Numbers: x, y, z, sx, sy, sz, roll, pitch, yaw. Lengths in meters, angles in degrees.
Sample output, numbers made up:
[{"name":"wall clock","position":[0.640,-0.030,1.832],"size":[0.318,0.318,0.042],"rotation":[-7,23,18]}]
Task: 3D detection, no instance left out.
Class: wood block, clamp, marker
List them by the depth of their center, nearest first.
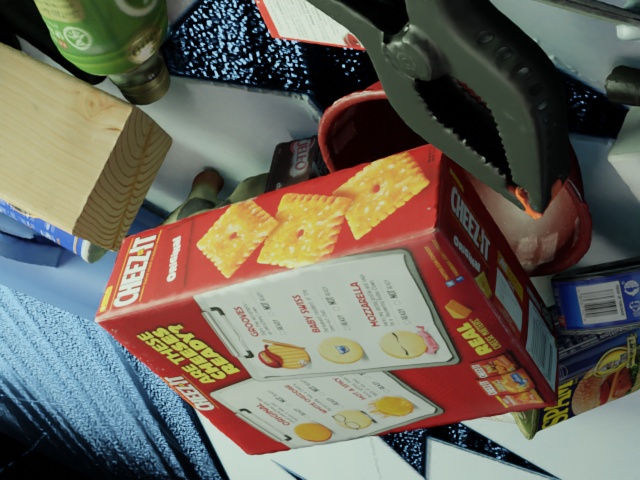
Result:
[{"name":"clamp","position":[0.038,-0.093,0.464],"size":[0.165,0.036,0.210],"rotation":[11,146,53]},{"name":"marker","position":[0.173,-0.061,0.472],"size":[0.020,0.020,0.121],"rotation":[47,168,-34]},{"name":"wood block","position":[-0.216,-0.081,0.713],"size":[0.206,0.091,0.090],"rotation":[25,176,11]},{"name":"clamp","position":[-0.233,-0.167,0.734],"size":[0.120,0.039,0.171],"rotation":[0,143,42]}]

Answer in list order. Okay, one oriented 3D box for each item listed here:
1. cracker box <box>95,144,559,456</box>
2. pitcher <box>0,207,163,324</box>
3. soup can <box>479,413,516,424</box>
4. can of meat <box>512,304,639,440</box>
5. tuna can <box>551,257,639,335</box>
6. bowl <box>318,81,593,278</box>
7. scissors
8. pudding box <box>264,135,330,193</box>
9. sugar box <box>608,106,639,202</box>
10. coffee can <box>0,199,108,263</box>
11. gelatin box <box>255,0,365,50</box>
[{"name":"cracker box","position":[0.008,0.044,0.614],"size":[0.214,0.072,0.164],"rotation":[-15,134,28]},{"name":"pitcher","position":[-0.255,-0.011,0.943],"size":[0.243,0.149,0.145],"rotation":[25,143,3]},{"name":"soup can","position":[0.132,0.104,0.817],"size":[0.102,0.068,0.068],"rotation":[1,144,45]},{"name":"can of meat","position":[0.163,0.079,0.700],"size":[0.102,0.084,0.057],"rotation":[75,172,-58]},{"name":"tuna can","position":[0.176,0.029,0.607],"size":[0.086,0.085,0.034],"rotation":[-13,88,56]},{"name":"bowl","position":[0.082,-0.047,0.594],"size":[0.162,0.055,0.162],"rotation":[24,155,12]},{"name":"scissors","position":[0.128,-0.083,0.421],"size":[0.201,0.016,0.096],"rotation":[12,-172,-6]},{"name":"pudding box","position":[-0.005,0.001,0.713],"size":[0.039,0.113,0.090],"rotation":[-8,140,26]},{"name":"sugar box","position":[0.229,-0.002,0.534],"size":[0.094,0.048,0.176],"rotation":[-2,137,49]},{"name":"coffee can","position":[-0.214,-0.060,0.840],"size":[0.140,0.102,0.103],"rotation":[29,156,2]},{"name":"gelatin box","position":[0.004,-0.134,0.543],"size":[0.089,0.030,0.073],"rotation":[14,150,32]}]
